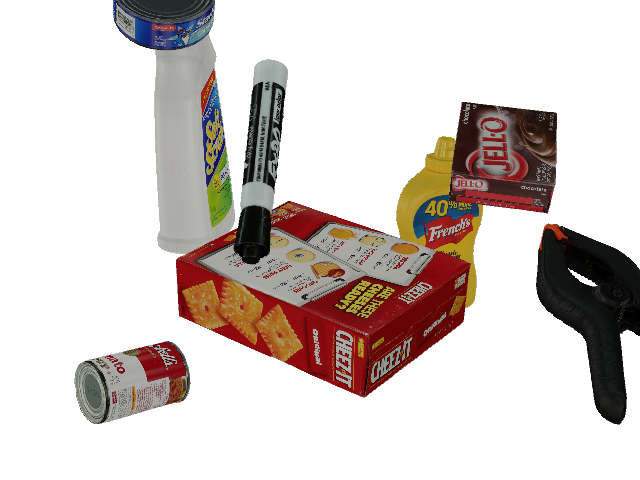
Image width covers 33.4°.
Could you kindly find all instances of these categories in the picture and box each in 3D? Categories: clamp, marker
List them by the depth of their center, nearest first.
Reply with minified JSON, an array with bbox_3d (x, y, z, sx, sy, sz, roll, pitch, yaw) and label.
[{"bbox_3d":[-0.031,-0.043,0.570,0.020,0.121,0.020,3,-28,2],"label":"marker"},{"bbox_3d":[0.215,0.050,0.744,0.120,0.039,0.171,-3,45,-19],"label":"clamp"}]

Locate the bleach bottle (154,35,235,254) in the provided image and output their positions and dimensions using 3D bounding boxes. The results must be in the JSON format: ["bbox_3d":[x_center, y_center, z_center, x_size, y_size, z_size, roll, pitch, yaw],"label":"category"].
[{"bbox_3d":[-0.137,-0.118,1.097,0.068,0.251,0.102,5,28,15],"label":"bleach bottle"}]

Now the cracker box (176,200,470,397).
[{"bbox_3d":[0.002,0.046,0.967,0.214,0.072,0.163,20,33,33],"label":"cracker box"}]

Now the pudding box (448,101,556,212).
[{"bbox_3d":[0.165,-0.077,0.965,0.090,0.039,0.113,8,41,6],"label":"pudding box"}]

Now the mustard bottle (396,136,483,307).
[{"bbox_3d":[0.129,-0.018,1.159,0.096,0.192,0.058,-4,19,-19],"label":"mustard bottle"}]

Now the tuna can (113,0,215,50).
[{"bbox_3d":[-0.130,-0.198,0.890,0.086,0.086,0.034,0,-39,-10],"label":"tuna can"}]

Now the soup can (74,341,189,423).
[{"bbox_3d":[-0.198,0.149,1.124,0.102,0.068,0.069,-10,7,-40],"label":"soup can"}]
